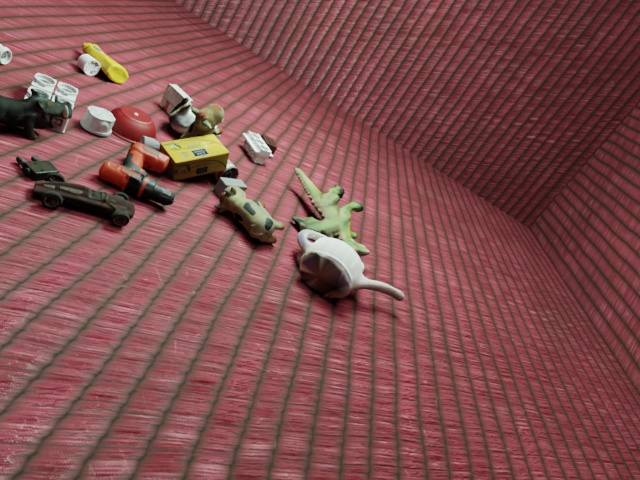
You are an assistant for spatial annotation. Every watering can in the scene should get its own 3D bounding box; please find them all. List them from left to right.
[{"bbox_3d":[0.074,0.089,1.399,0.348,0.102,0.227,35,24,5],"label":"watering can"}]

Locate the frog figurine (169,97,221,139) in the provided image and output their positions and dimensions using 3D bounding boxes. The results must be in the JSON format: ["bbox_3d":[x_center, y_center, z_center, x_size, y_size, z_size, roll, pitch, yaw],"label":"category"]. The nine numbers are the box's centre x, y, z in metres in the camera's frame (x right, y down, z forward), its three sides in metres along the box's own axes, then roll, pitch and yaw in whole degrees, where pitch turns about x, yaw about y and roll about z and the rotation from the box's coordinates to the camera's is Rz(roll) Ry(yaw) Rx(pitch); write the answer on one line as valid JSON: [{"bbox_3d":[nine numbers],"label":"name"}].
[{"bbox_3d":[-0.406,-0.370,1.670,0.138,0.124,0.157,12,-35,54],"label":"frog figurine"}]

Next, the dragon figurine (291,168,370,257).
[{"bbox_3d":[0.005,-0.083,1.653,0.413,0.120,0.245,40,32,16],"label":"dragon figurine"}]
